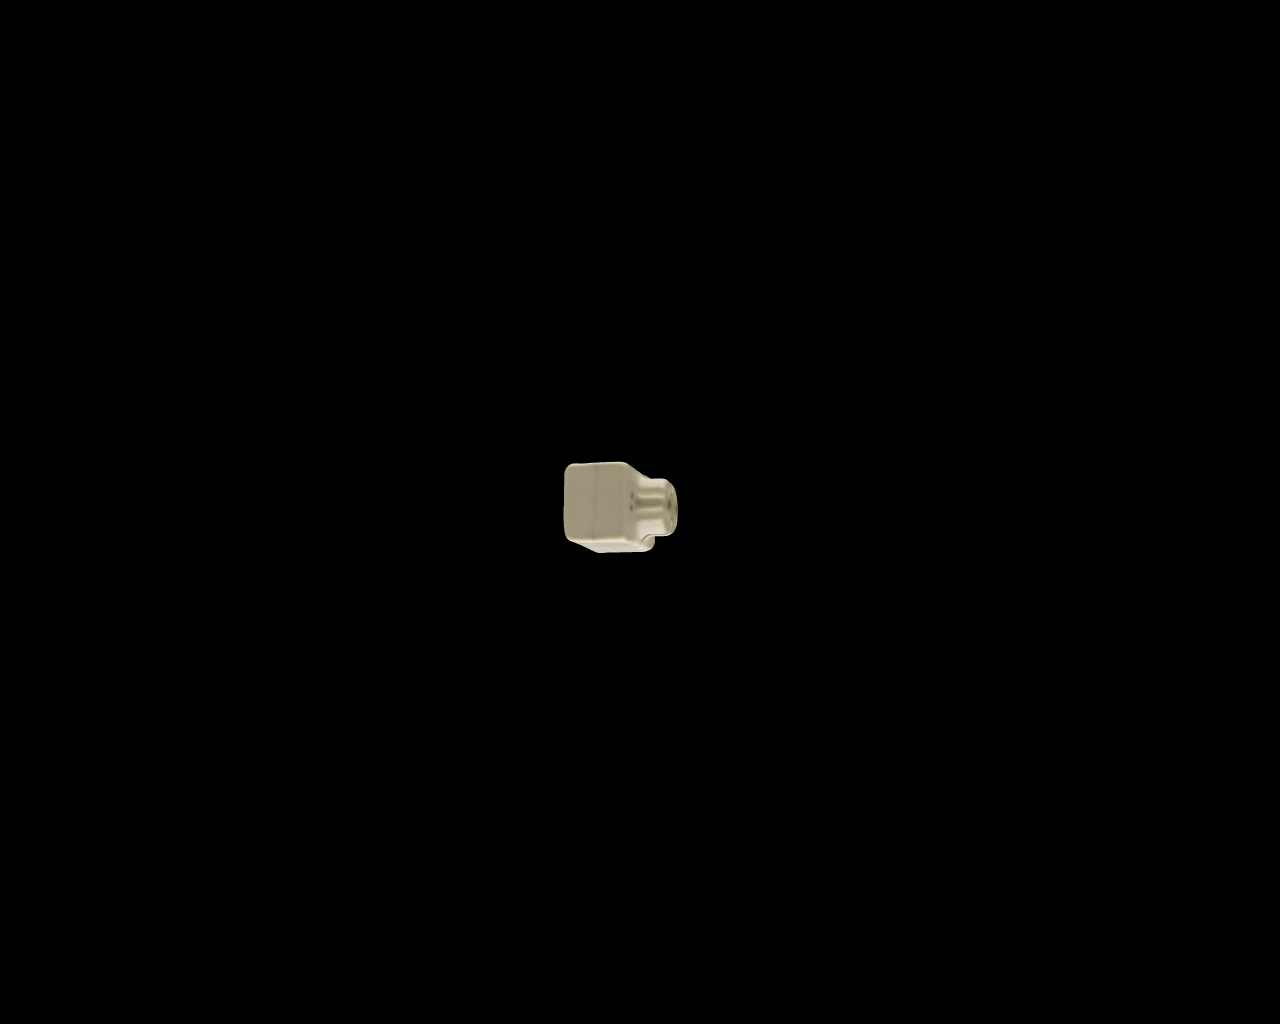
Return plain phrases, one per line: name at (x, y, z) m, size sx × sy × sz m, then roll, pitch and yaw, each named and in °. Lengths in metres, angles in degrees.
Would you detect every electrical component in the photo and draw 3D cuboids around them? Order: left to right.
electrical component at (0.001, -0.003, 0.650) m, size 0.077 × 0.047 × 0.065 m, roll -3°, pitch -10°, yaw 15°
